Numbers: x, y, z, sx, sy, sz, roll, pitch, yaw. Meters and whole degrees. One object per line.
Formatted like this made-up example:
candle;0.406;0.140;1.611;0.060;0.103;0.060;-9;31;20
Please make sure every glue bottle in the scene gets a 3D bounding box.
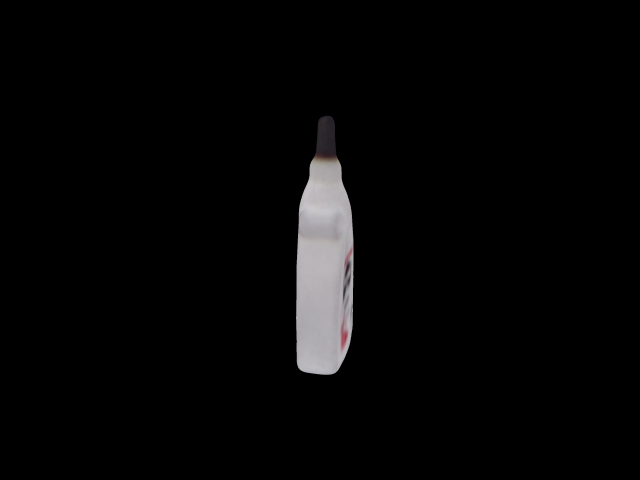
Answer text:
glue bottle;0.004;0.001;0.400;0.037;0.173;0.078;2;19;8
